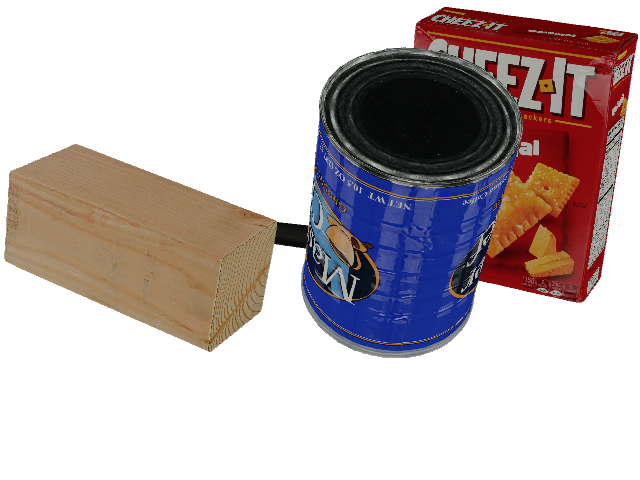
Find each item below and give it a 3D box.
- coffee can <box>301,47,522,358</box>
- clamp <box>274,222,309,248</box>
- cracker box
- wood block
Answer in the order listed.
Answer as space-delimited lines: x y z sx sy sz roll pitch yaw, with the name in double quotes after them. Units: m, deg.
0.045 -0.018 0.581 0.102 0.103 0.140 0 -42 -6 "coffee can"
0.032 0.000 1.261 0.210 0.036 0.164 32 39 23 "clamp"
0.155 -0.069 0.870 0.164 0.214 0.072 14 29 24 "cracker box"
-0.152 0.002 0.891 0.206 0.090 0.090 21 28 19 "wood block"
